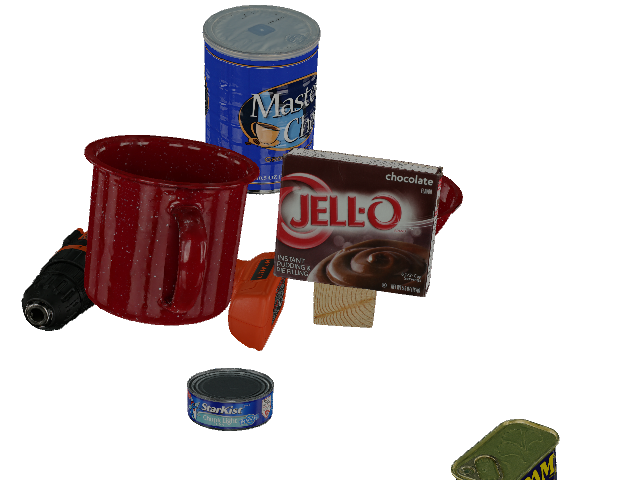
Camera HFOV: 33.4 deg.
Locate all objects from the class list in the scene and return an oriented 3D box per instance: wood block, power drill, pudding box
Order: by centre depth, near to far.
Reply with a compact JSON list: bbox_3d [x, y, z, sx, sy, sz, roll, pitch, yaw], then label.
[{"bbox_3d":[0.026,-0.014,0.756,0.113,0.090,0.039,7,17,7],"label":"pudding box"},{"bbox_3d":[-0.127,0.036,0.864,0.188,0.057,0.184,12,24,7],"label":"power drill"},{"bbox_3d":[0.044,0.048,1.649,0.091,0.090,0.206,3,23,4],"label":"wood block"}]

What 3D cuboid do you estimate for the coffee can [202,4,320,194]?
[{"bbox_3d":[-0.054,-0.128,0.967,0.103,0.140,0.103,2,35,-2],"label":"coffee can"}]

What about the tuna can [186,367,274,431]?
[{"bbox_3d":[-0.089,0.156,1.052,0.086,0.034,0.086,2,14,-1],"label":"tuna can"}]

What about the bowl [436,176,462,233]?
[{"bbox_3d":[0.062,-0.029,1.097,0.162,0.055,0.162,3,26,-2],"label":"bowl"}]

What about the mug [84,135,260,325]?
[{"bbox_3d":[-0.080,-0.002,0.567,0.093,0.081,0.117,1,20,-23],"label":"mug"}]

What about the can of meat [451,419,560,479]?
[{"bbox_3d":[0.160,0.215,0.906,0.058,0.084,0.101,13,30,41],"label":"can of meat"}]
